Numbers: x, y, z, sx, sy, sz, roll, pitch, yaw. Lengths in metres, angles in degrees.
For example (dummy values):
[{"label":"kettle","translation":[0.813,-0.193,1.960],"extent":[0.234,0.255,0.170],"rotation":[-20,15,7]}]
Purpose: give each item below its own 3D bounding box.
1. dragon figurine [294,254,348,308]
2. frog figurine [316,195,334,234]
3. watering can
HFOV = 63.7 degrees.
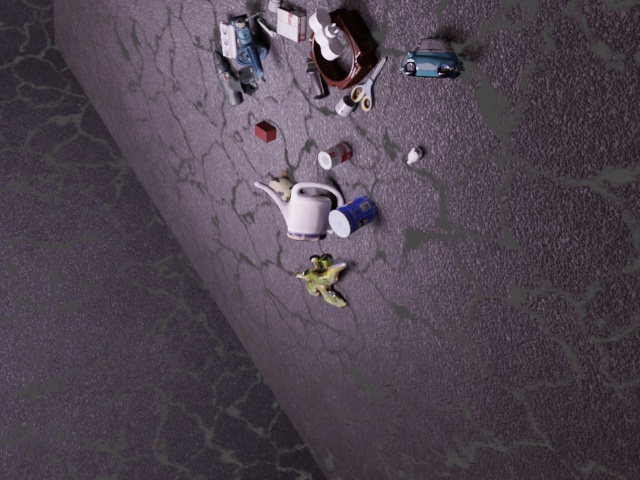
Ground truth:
[{"label":"dragon figurine","translation":[0.041,0.187,2.186],"extent":[0.240,0.124,0.409],"rotation":[52,153,-20]},{"label":"frog figurine","translation":[0.006,-0.101,2.011],"extent":[0.159,0.126,0.134],"rotation":[20,131,-4]},{"label":"watering can","translation":[-0.078,-0.107,1.876],"extent":[0.105,0.347,0.223],"rotation":[-152,67,-68]}]
